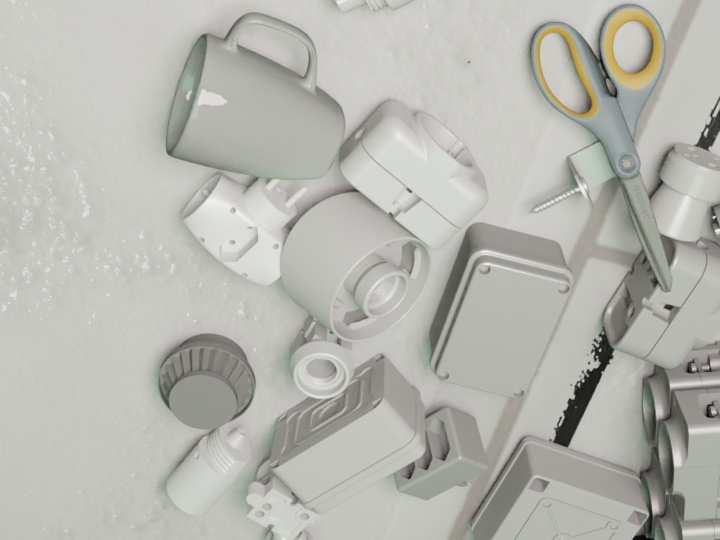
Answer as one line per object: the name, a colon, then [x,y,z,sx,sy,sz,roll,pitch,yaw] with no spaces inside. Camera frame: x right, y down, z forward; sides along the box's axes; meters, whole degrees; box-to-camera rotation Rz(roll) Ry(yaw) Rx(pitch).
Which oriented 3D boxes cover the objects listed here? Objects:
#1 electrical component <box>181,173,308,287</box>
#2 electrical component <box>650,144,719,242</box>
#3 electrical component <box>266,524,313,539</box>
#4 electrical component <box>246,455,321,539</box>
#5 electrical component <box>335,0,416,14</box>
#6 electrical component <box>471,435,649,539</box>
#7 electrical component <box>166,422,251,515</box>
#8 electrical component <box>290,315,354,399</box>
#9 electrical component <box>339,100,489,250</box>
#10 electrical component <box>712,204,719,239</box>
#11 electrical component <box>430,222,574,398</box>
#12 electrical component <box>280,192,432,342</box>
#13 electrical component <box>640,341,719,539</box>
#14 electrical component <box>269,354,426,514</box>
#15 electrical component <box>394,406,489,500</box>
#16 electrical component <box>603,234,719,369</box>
electrical component: [-0.072,-0.039,0.763,0.077,0.043,0.079,41,112,-20]
electrical component: [0.228,-0.054,0.751,0.045,0.045,0.055,14,118,-8]
electrical component: [-0.061,0.236,0.921,0.048,0.048,0.062,-12,112,7]
electrical component: [-0.062,0.182,0.883,0.066,0.055,0.048,34,115,-17]
electrical component: [0.013,-0.184,0.680,0.062,0.043,0.043,-24,117,15]
electrical component: [0.164,0.206,0.894,0.109,0.056,0.108,20,118,-11]
electrical component: [-0.118,0.158,0.876,0.043,0.043,0.081,33,115,-17]
electrical component: [-0.028,0.065,0.815,0.048,0.055,0.066,25,117,-13]
electrical component: [0.040,-0.068,0.739,0.095,0.053,0.059,38,113,-19]
electrical component: [0.284,-0.039,0.763,0.065,0.044,0.044,-20,118,17]
electrical component: [0.102,0.031,0.794,0.078,0.057,0.113,14,119,-7]
electrical component: [0.000,0.000,0.766,0.099,0.064,0.099,-27,140,-25]
electrical component: [0.261,0.164,0.841,0.060,0.105,0.186,-5,120,3]
electrical component: [-0.008,0.129,0.839,0.113,0.078,0.057,-33,111,18]
electrical component: [0.073,0.152,0.868,0.066,0.047,0.077,-34,140,28]
electrical component: [0.230,0.022,0.789,0.059,0.053,0.095,21,118,-11]
